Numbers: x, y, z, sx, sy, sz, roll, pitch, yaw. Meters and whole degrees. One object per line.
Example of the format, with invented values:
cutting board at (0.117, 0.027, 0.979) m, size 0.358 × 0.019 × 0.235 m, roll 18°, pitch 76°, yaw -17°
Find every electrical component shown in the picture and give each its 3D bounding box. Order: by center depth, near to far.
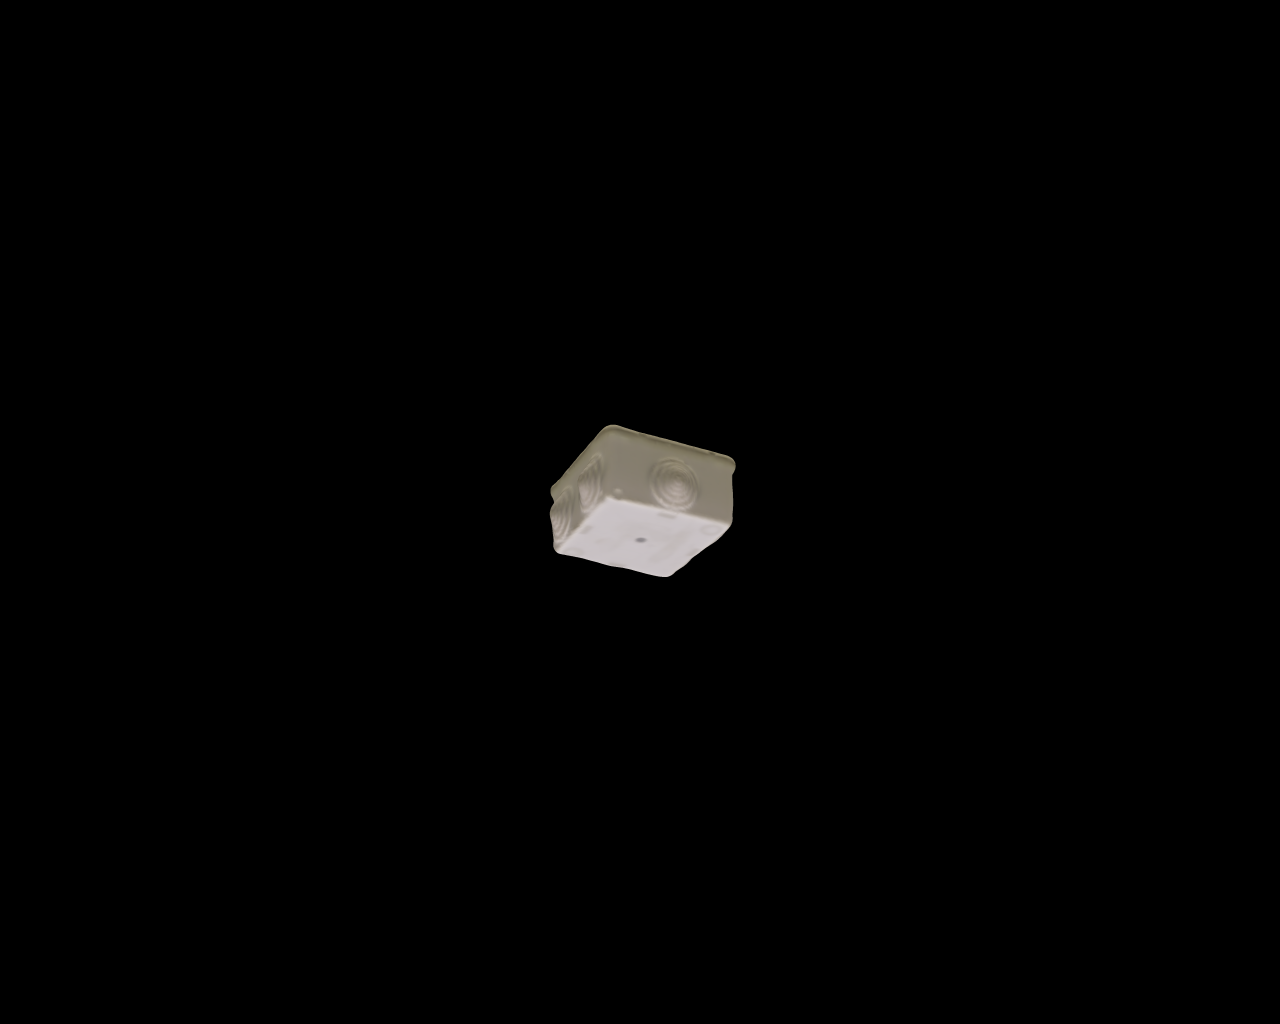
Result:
electrical component at (0.001, -0.003, 0.650) m, size 0.100 × 0.048 × 0.099 m, roll 14°, pitch -32°, yaw -24°
